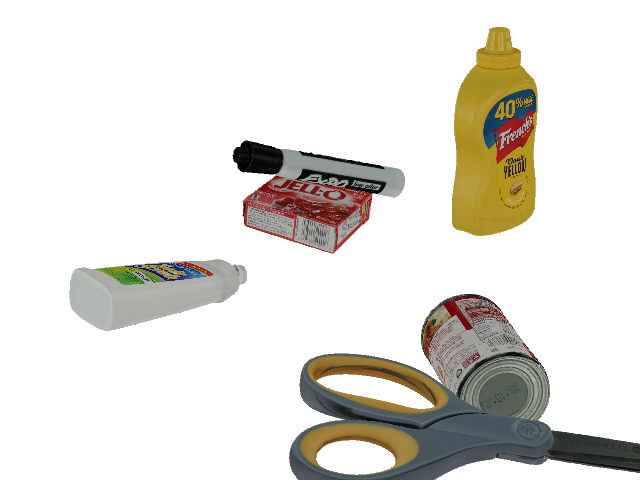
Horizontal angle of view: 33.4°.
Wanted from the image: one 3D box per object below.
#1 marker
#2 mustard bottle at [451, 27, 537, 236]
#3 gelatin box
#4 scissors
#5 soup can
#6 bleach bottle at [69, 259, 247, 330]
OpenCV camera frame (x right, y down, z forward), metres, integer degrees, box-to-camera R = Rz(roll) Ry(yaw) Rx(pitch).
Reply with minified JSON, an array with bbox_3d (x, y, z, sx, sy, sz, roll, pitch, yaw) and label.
[{"bbox_3d":[0.000,-0.044,0.655,0.120,0.020,0.020,8,-4,-35],"label":"marker"},{"bbox_3d":[0.168,-0.106,1.016,0.096,0.192,0.058,-20,28,-36],"label":"mustard bottle"},{"bbox_3d":[-0.011,-0.027,0.913,0.089,0.030,0.073,18,31,21],"label":"gelatin box"},{"bbox_3d":[0.075,0.094,0.452,0.202,0.016,0.096,16,34,23],"label":"scissors"},{"bbox_3d":[0.118,0.089,0.773,0.068,0.068,0.102,0,21,-10],"label":"soup can"},{"bbox_3d":[-0.209,0.062,1.459,0.250,0.068,0.103,-10,26,-44],"label":"bleach bottle"}]
